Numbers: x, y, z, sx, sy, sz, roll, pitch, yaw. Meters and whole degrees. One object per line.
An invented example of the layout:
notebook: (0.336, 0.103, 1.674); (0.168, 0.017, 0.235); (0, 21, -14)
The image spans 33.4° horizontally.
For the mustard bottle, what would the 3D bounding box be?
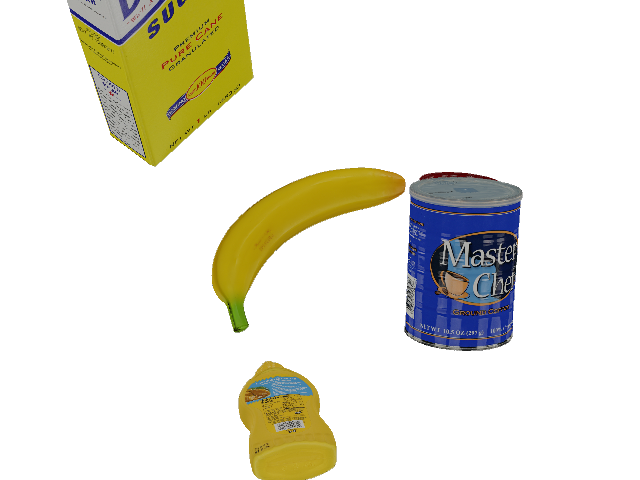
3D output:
mustard bottle: (-0.046, 0.201, 1.251); (0.096, 0.058, 0.192); (-8, 29, -9)

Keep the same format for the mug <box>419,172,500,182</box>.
mug: (0.166, -0.029, 1.216); (0.117, 0.081, 0.093); (-8, 19, -33)

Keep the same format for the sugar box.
sugar box: (-0.086, -0.127, 0.584); (0.048, 0.093, 0.176); (36, -22, 18)

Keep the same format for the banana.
banana: (-0.019, -0.010, 0.820); (0.197, 0.069, 0.037); (-41, -4, -28)

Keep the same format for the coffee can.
coffee can: (0.131, 0.019, 0.992); (0.103, 0.140, 0.103); (1, 15, 0)
